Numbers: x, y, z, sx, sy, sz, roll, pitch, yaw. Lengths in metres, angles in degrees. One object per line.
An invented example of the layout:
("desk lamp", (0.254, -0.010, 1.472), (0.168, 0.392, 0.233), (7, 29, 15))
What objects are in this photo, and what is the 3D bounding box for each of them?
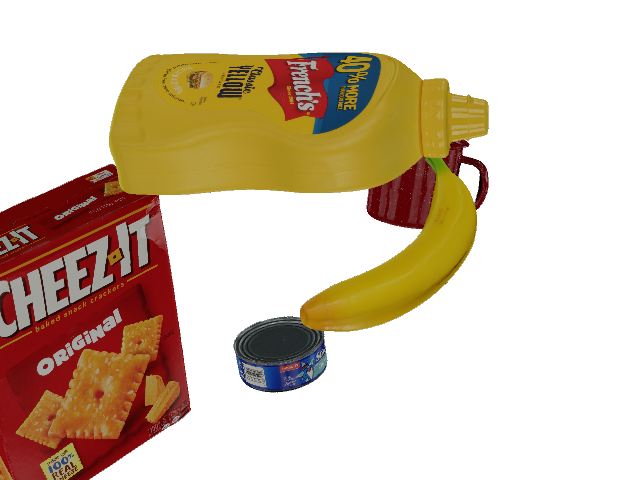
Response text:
("cracker box", (-0.185, 0.075, 0.789), (0.072, 0.214, 0.163), (26, 42, 38))
("tuna can", (-0.037, 0.106, 1.001), (0.086, 0.034, 0.086), (-7, 24, 3))
("mug", (0.100, -0.057, 1.004), (0.117, 0.081, 0.093), (11, 14, 13))
("banana", (0.062, 0.011, 0.750), (0.070, 0.037, 0.197), (25, 47, 18))
("mustard bottle", (-0.008, -0.064, 0.565), (0.192, 0.058, 0.096), (1, 38, 11))
